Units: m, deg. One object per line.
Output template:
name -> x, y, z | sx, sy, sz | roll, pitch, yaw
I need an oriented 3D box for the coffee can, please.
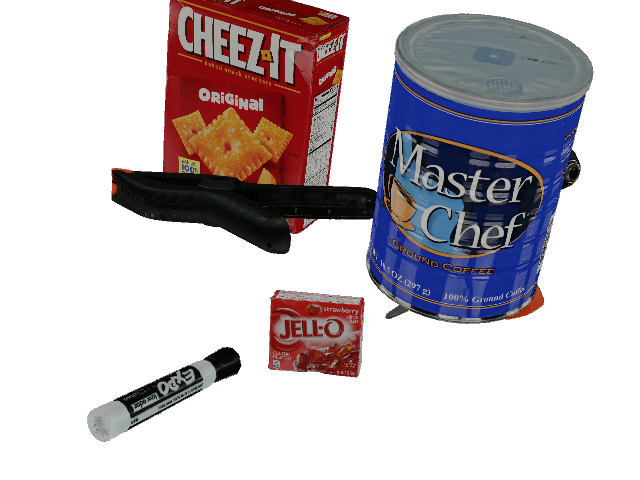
coffee can -> 0.084, -0.040, 0.591 | 0.102, 0.140, 0.103 | 4, 35, -3

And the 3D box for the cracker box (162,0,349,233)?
cracker box -> -0.070, -0.130, 1.044 | 0.164, 0.214, 0.072 | 20, 34, 21

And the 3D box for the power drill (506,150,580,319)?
power drill -> 0.172, -0.025, 1.003 | 0.057, 0.188, 0.185 | -16, 27, -26

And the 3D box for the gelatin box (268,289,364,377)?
gelatin box -> -0.004, 0.089, 1.021 | 0.089, 0.073, 0.030 | 5, 15, 8

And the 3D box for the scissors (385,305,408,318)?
scissors -> 0.127, 0.045, 1.256 | 0.201, 0.016, 0.096 | -11, 40, -35

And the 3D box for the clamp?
clamp -> -0.075, -0.027, 0.805 | 0.210, 0.036, 0.164 | 8, 13, 19

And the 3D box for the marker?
marker -> -0.087, 0.087, 0.625 | 0.020, 0.020, 0.120 | 0, 13, 34
